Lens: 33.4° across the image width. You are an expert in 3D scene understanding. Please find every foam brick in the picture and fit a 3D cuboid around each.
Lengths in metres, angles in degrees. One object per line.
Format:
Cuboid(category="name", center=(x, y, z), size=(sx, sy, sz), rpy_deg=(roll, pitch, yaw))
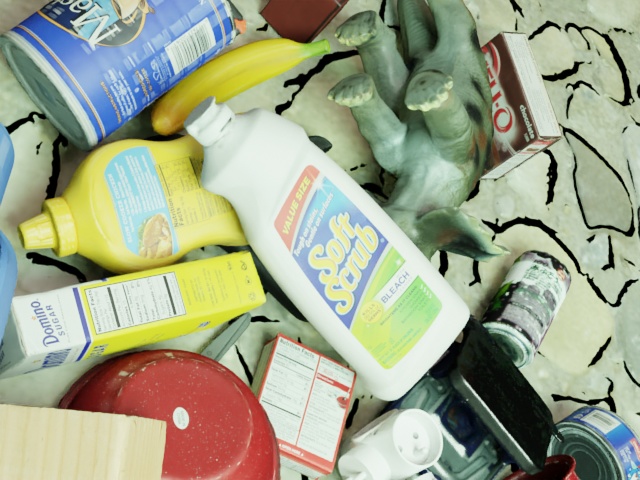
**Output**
Cuboid(category="foam brick", center=(-0.006, -0.215, 0.944), size=(0.051, 0.078, 0.053), rpy_deg=(43, 51, -6))

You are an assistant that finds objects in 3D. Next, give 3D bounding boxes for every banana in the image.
Cuboid(category="banana", center=(-0.078, -0.129, 0.866), size=(0.197, 0.070, 0.037), rpy_deg=(-36, 108, -39))

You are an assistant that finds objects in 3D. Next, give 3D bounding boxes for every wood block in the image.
Cuboid(category="wood block", center=(-0.151, 0.200, 0.602), size=(0.090, 0.091, 0.206), rpy_deg=(4, 78, 8))

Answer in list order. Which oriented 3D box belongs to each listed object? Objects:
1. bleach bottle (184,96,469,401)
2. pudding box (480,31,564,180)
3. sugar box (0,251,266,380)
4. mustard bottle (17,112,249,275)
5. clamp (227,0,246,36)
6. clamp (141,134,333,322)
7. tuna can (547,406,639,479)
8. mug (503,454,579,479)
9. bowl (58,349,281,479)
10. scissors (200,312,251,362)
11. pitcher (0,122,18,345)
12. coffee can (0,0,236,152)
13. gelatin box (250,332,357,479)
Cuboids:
Cuboid(category="bleach bottle", center=(-0.005, 0.001, 0.757), size=(0.102, 0.068, 0.250), rpy_deg=(-47, 115, -4))
Cuboid(category="pudding box", center=(0.170, -0.125, 0.998), size=(0.039, 0.090, 0.113), rpy_deg=(-8, 72, -34))
Cuboid(category="sugar box", center=(-0.135, 0.052, 0.729), size=(0.175, 0.094, 0.048), rpy_deg=(-15, 81, -34))
Cuboid(category="mustard bottle", center=(-0.119, -0.026, 0.761), size=(0.191, 0.058, 0.096), rpy_deg=(-17, 90, -26))
Cuboid(category="clamp", center=(-0.138, -0.203, 0.862), size=(0.171, 0.039, 0.120), rpy_deg=(-1, 105, -36))
Cuboid(category="clamp", center=(-0.080, -0.021, 0.833), size=(0.209, 0.036, 0.164), rpy_deg=(8, 65, -26))
Cuboid(category="tuna can", center=(0.229, 0.184, 0.889), size=(0.033, 0.086, 0.086), rpy_deg=(-21, 80, -35))
Cuboid(category="mug", center=(0.171, 0.235, 0.835), size=(0.117, 0.093, 0.081), rpy_deg=(-33, 91, -18))
Cuboid(category="bowl", center=(-0.096, 0.131, 0.707), size=(0.162, 0.055, 0.162), rpy_deg=(11, 51, -15))
Cuboid(category="scissors", center=(-0.101, 0.133, 0.758), size=(0.201, 0.016, 0.096), rpy_deg=(-28, 81, -36))
Cuboid(category="pitcher", center=(-0.262, 0.021, 0.641), size=(0.149, 0.145, 0.242), rpy_deg=(23, 55, -17))
Cuboid(category="coffee can", center=(-0.147, -0.147, 0.785), size=(0.140, 0.103, 0.103), rpy_deg=(-41, 91, -17))
Cuboid(category="gelatin box", center=(-0.017, 0.125, 0.805), size=(0.073, 0.030, 0.089), rpy_deg=(27, 56, -16))
